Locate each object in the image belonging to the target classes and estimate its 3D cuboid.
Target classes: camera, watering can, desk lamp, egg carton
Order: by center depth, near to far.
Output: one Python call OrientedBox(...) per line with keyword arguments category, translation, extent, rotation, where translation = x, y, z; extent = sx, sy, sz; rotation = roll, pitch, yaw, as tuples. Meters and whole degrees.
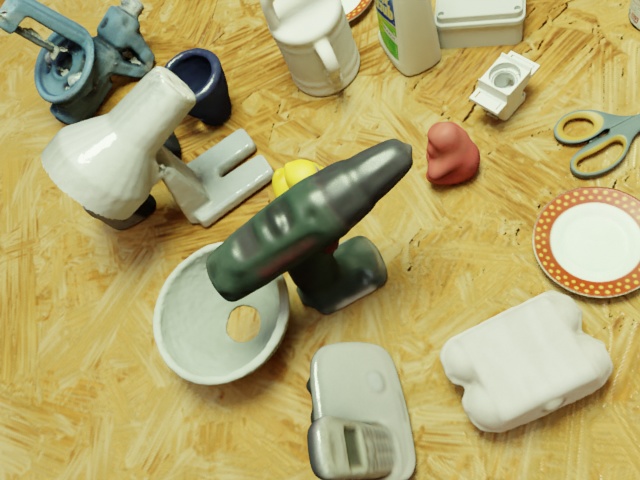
OrientedBox(category="egg carton", translation=(0.204, 0.123, 0.573), extent=(0.150, 0.069, 0.107), rotation=(-28, 63, 4))
OrientedBox(category="desk lamp", translation=(-0.192, -0.103, 0.703), extent=(0.203, 0.214, 0.117), rotation=(-36, 63, 0))
OrientedBox(category="watering can", translation=(-0.021, -0.288, 0.740), extent=(0.172, 0.194, 0.101), rotation=(40, 83, 26))
OrientedBox(category="camera", translation=(-0.267, -0.111, 0.791), extent=(0.136, 0.101, 0.143), rotation=(-25, 63, 5))

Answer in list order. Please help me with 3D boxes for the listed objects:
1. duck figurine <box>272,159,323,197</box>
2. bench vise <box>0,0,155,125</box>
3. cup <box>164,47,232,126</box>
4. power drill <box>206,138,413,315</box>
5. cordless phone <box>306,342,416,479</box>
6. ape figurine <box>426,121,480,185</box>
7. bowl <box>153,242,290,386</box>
OrientedBox(category="duck figurine", translation=(-0.019, -0.070, 0.710), extent=(0.104, 0.086, 0.077), rotation=(24, 77, 24))
OrientedBox(category="bench vise", translation=(-0.361, -0.296, 0.829), extent=(0.121, 0.220, 0.207), rotation=(23, 76, 24))
OrientedBox(category="cup", translation=(-0.177, -0.202, 0.806), extent=(0.117, 0.095, 0.091), rotation=(-12, 65, 12))
OrientedBox(category="power drill", translation=(0.006, 0.002, 0.604), extent=(0.229, 0.209, 0.075), rotation=(-30, 63, 3))
OrientedBox(category="cordless phone", translation=(0.027, 0.162, 0.544), extent=(0.094, 0.185, 0.147), rotation=(-18, 64, 9))
OrientedBox(category="ape figurine", translation=(0.149, -0.108, 0.673), extent=(0.076, 0.092, 0.078), rotation=(29, 79, 25))
OrientedBox(category="bowl", translation=(-0.105, 0.091, 0.674), extent=(0.167, 0.075, 0.167), rotation=(-6, 67, 14))
